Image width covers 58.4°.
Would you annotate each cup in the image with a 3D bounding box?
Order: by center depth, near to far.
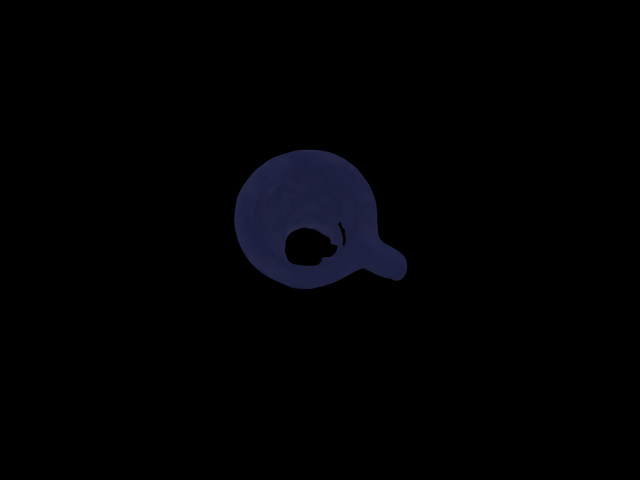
[{"bbox_3d":[0.004,0.001,0.400,0.117,0.095,0.092,27,76,7],"label":"cup"}]
